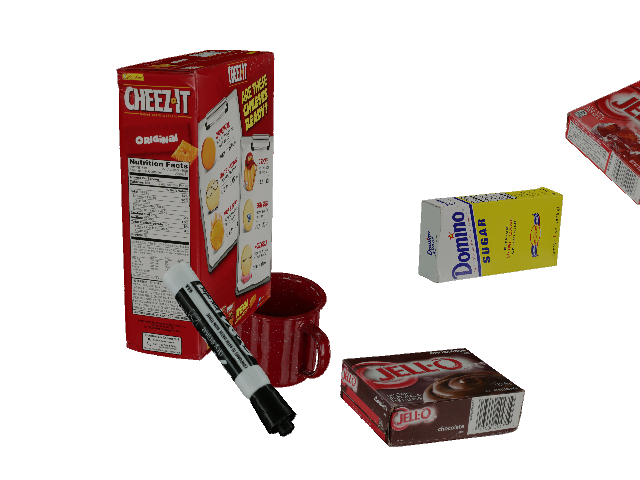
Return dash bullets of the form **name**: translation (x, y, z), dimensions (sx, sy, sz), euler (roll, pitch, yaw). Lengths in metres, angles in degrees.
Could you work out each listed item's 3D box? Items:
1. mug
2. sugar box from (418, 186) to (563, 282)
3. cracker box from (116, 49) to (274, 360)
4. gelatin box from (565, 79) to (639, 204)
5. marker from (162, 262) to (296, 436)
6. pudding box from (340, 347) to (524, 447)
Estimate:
- **mug**: translation (-0.034, 0.091, 1.018), dimensions (0.117, 0.081, 0.093), euler (25, 33, 37)
- **sugar box**: translation (0.201, -0.007, 1.257), dimensions (0.175, 0.093, 0.048), euler (-8, 18, -28)
- **cracker box**: translation (-0.094, -0.035, 0.834), dimensions (0.072, 0.214, 0.164), euler (5, 15, 16)
- **gelatin box**: translation (0.239, -0.076, 0.798), dimensions (0.073, 0.030, 0.089), euler (-24, 51, -17)
- **marker**: translation (-0.052, 0.063, 0.615), dimensions (0.020, 0.121, 0.020), euler (-32, -23, -16)
- **pudding box**: translation (0.083, 0.117, 0.810), dimensions (0.113, 0.039, 0.090), euler (0, 17, -23)
